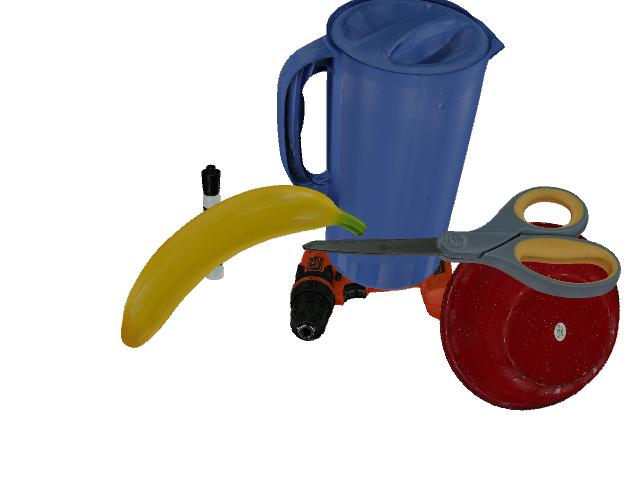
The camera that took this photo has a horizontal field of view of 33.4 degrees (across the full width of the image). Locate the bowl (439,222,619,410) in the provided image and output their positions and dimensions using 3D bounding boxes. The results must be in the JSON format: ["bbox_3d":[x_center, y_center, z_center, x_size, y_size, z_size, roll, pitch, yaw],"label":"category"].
[{"bbox_3d":[0.182,0.068,0.869,0.162,0.162,0.055,0,8,-13],"label":"bowl"}]

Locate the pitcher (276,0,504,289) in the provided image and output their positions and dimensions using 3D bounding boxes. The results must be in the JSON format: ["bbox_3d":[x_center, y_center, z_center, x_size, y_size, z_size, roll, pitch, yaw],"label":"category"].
[{"bbox_3d":[0.054,-0.076,0.913,0.149,0.243,0.144,20,42,18],"label":"pitcher"}]

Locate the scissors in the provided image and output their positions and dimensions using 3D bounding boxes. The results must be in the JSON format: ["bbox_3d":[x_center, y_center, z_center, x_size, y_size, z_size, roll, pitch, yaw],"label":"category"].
[{"bbox_3d":[0.094,-0.009,0.691,0.201,0.096,0.016,12,-42,0],"label":"scissors"}]

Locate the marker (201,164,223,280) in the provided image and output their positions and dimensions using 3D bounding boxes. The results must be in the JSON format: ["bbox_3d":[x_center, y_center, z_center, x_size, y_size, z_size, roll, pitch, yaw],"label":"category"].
[{"bbox_3d":[-0.107,-0.018,1.056,0.020,0.121,0.020,1,27,0],"label":"marker"}]

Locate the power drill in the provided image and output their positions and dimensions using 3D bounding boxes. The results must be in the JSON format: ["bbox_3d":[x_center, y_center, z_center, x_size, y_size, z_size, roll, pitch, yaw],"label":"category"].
[{"bbox_3d":[0.059,0.058,1.235,0.187,0.057,0.184,0,28,5],"label":"power drill"}]

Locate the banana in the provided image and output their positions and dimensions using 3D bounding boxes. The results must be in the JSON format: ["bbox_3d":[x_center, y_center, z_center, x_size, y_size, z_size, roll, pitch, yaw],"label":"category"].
[{"bbox_3d":[-0.069,0.010,0.756,0.198,0.069,0.037,-26,13,9],"label":"banana"}]
